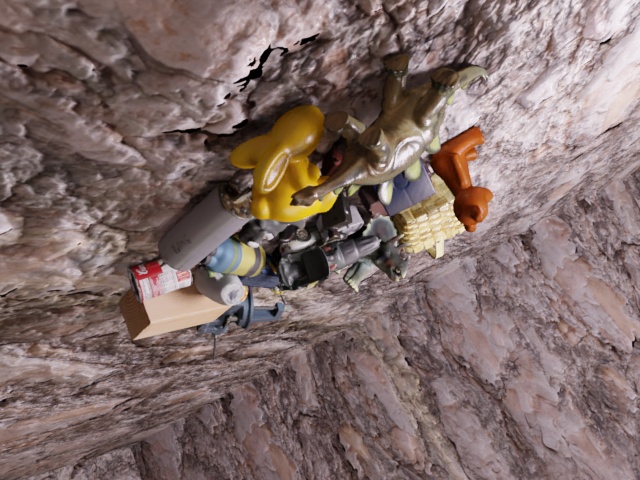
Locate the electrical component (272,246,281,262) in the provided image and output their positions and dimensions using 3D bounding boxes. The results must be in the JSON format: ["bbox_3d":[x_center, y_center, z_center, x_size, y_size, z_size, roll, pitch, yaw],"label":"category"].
[{"bbox_3d":[-0.050,0.044,1.306,0.119,0.075,0.047,-10,155,-35],"label":"electrical component"}]

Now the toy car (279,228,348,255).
[{"bbox_3d":[-0.003,-0.004,1.268,0.202,0.056,0.073,-16,159,-31],"label":"toy car"}]

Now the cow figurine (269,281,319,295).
[{"bbox_3d":[-0.076,0.099,1.392,0.167,0.098,0.068,-29,169,5],"label":"cow figurine"}]

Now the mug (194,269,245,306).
[{"bbox_3d":[-0.207,0.083,1.113,0.081,0.107,0.109,-36,127,-24],"label":"mug"}]

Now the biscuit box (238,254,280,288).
[{"bbox_3d":[-0.144,0.071,1.267,0.063,0.059,0.202,-30,163,13],"label":"biscuit box"}]

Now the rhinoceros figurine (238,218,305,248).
[{"bbox_3d":[-0.079,-0.050,0.991,0.112,0.073,0.190,-9,155,-50],"label":"rhinoceros figurine"}]

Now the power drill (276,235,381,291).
[{"bbox_3d":[0.007,0.040,1.143,0.232,0.086,0.207,-19,-176,16],"label":"power drill"}]

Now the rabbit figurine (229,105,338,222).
[{"bbox_3d":[-0.052,-0.119,0.796,0.162,0.122,0.173,-16,141,-39],"label":"rabbit figurine"}]

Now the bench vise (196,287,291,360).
[{"bbox_3d":[-0.198,0.194,1.410,0.240,0.129,0.223,2,131,-25],"label":"bench vise"}]

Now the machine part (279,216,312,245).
[{"bbox_3d":[-0.057,-0.038,1.124,0.084,0.039,0.138,-29,163,-25],"label":"machine part"}]

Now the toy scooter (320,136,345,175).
[{"bbox_3d":[0.064,-0.135,0.958,0.135,0.075,0.184,-40,156,32],"label":"toy scooter"}]

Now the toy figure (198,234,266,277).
[{"bbox_3d":[-0.177,0.032,1.053,0.082,0.089,0.180,-27,166,19],"label":"toy figure"}]

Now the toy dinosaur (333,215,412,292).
[{"bbox_3d":[0.106,0.023,1.384,0.192,0.131,0.405,-47,-169,-2],"label":"toy dinosaur"}]

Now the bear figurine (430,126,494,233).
[{"bbox_3d":[0.329,-0.127,1.176,0.132,0.196,0.120,-27,161,-4],"label":"bear figurine"}]

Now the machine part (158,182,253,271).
[{"bbox_3d":[-0.193,-0.020,0.899,0.243,0.079,0.079,-35,161,27],"label":"machine part"}]

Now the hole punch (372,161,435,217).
[{"bbox_3d":[0.154,-0.122,1.054,0.142,0.092,0.115,-26,134,11],"label":"hole punch"}]

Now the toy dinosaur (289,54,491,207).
[{"bbox_3d":[0.133,-0.177,0.820,0.471,0.105,0.198,-39,154,-20],"label":"toy dinosaur"}]

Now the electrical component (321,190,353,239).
[{"bbox_3d":[0.034,-0.052,1.115,0.078,0.102,0.045,-27,157,33],"label":"electrical component"}]

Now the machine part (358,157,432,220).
[{"bbox_3d":[0.172,-0.116,1.208,0.179,0.056,0.179,-26,162,-9],"label":"machine part"}]
